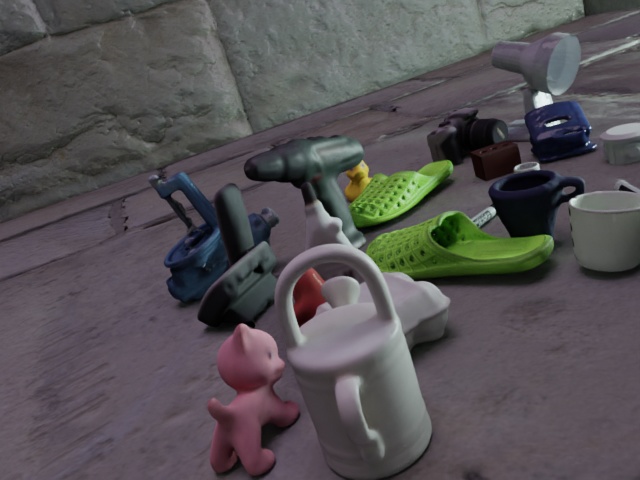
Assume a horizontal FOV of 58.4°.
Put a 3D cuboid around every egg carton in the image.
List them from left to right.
[{"bbox_3d":[0.065,0.092,0.638,0.150,0.069,0.107,-26,21,-23],"label":"egg carton"}]

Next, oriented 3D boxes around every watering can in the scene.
[{"bbox_3d":[0.021,0.091,0.489,0.101,0.194,0.172,-23,20,-14],"label":"watering can"}]

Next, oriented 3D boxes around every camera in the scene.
[{"bbox_3d":[0.327,-0.233,1.252,0.143,0.101,0.136,-30,22,-30],"label":"camera"}]

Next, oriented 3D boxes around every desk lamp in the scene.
[{"bbox_3d":[0.453,-0.327,1.227,0.118,0.214,0.202,-29,22,-28],"label":"desk lamp"}]

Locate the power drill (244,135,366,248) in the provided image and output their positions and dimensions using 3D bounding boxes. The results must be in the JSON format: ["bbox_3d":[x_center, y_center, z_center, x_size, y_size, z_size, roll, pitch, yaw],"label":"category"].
[{"bbox_3d":[-0.004,-0.070,0.936,0.075,0.209,0.230,3,28,46],"label":"power drill"}]

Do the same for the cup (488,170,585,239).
[{"bbox_3d":[0.290,-0.037,0.754,0.117,0.095,0.092,-6,23,31],"label":"cup"}]

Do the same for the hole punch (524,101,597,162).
[{"bbox_3d":[0.453,-0.208,1.087,0.108,0.091,0.101,-14,20,12],"label":"hole punch"}]

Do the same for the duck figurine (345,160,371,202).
[{"bbox_3d":[0.083,-0.134,1.221,0.077,0.086,0.104,-18,19,0],"label":"duck figurine"}]

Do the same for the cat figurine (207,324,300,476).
[{"bbox_3d":[-0.073,0.140,0.556,0.067,0.118,0.128,-10,21,22],"label":"cat figurine"}]

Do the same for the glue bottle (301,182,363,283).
[{"bbox_3d":[0.007,0.003,0.778,0.078,0.173,0.037,-15,19,8],"label":"glue bottle"}]

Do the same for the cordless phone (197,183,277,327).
[{"bbox_3d":[-0.137,0.021,0.839,0.094,0.185,0.148,-8,22,27],"label":"cordless phone"}]

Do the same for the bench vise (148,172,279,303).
[{"bbox_3d":[-0.183,-0.027,0.957,0.208,0.220,0.121,-29,22,-28],"label":"bench vise"}]

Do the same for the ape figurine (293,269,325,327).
[{"bbox_3d":[-0.007,0.074,0.717,0.078,0.092,0.076,-25,20,-19],"label":"ape figurine"}]
